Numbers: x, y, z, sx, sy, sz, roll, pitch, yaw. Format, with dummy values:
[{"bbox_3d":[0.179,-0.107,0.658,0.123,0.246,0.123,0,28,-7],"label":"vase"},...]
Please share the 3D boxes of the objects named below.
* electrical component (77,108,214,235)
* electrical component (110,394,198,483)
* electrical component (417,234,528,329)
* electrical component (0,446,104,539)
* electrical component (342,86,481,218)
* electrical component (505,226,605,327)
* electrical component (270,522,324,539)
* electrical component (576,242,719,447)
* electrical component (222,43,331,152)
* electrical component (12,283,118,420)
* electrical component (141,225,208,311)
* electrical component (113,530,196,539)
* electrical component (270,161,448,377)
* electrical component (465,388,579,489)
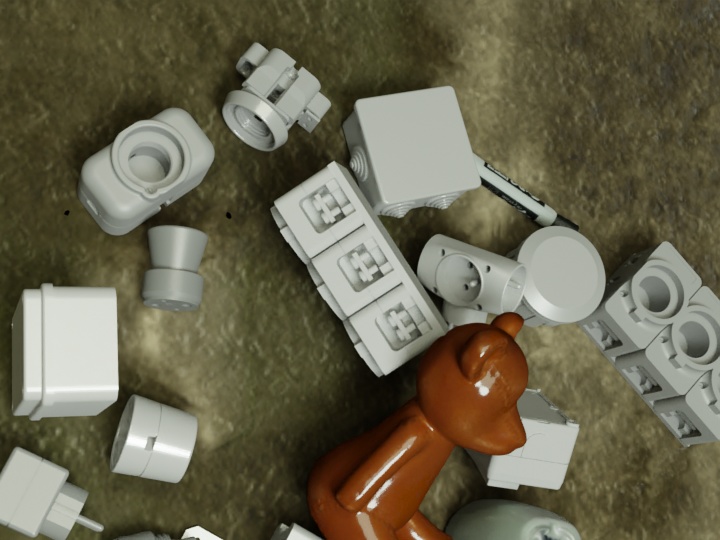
[{"bbox_3d":[-0.158,-0.075,0.798,0.095,0.059,0.053,-38,91,-23],"label":"electrical component"},{"bbox_3d":[-0.145,0.120,0.758,0.047,0.055,0.055,18,72,-18],"label":"electrical component"},{"bbox_3d":[0.086,0.020,0.857,0.044,0.077,0.079,-21,126,-54],"label":"electrical component"},{"bbox_3d":[-0.208,0.158,0.721,0.077,0.066,0.047,28,70,-10],"label":"electrical component"},{"bbox_3d":[0.040,-0.095,0.876,0.100,0.048,0.099,-12,81,-21],"label":"electrical component"},{"bbox_3d":[0.157,0.008,0.889,0.080,0.051,0.080,4,76,-18],"label":"electrical component"},{"bbox_3d":[-0.049,0.233,0.764,0.056,0.050,0.089,32,69,-9],"label":"electrical component"},{"bbox_3d":[0.269,0.062,0.908,0.089,0.062,0.150,-42,92,-23],"label":"electrical component"},{"bbox_3d":[-0.071,-0.131,0.843,0.078,0.058,0.057,38,65,-7],"label":"electrical component"},{"bbox_3d":[-0.201,0.057,0.723,0.057,0.113,0.078,1,77,-22],"label":"electrical component"},{"bbox_3d":[-0.137,-0.001,0.795,0.045,0.045,0.055,8,75,-17],"label":"electrical component"},{"bbox_3d":[-0.144,0.198,0.750,0.061,0.035,0.035,-9,80,-23],"label":"electrical component"},{"bbox_3d":[0.000,0.000,0.812,0.062,0.089,0.150,-33,89,5],"label":"electrical component"},{"bbox_3d":[0.117,0.126,0.832,0.062,0.096,0.061,11,101,-16],"label":"electrical component"}]
